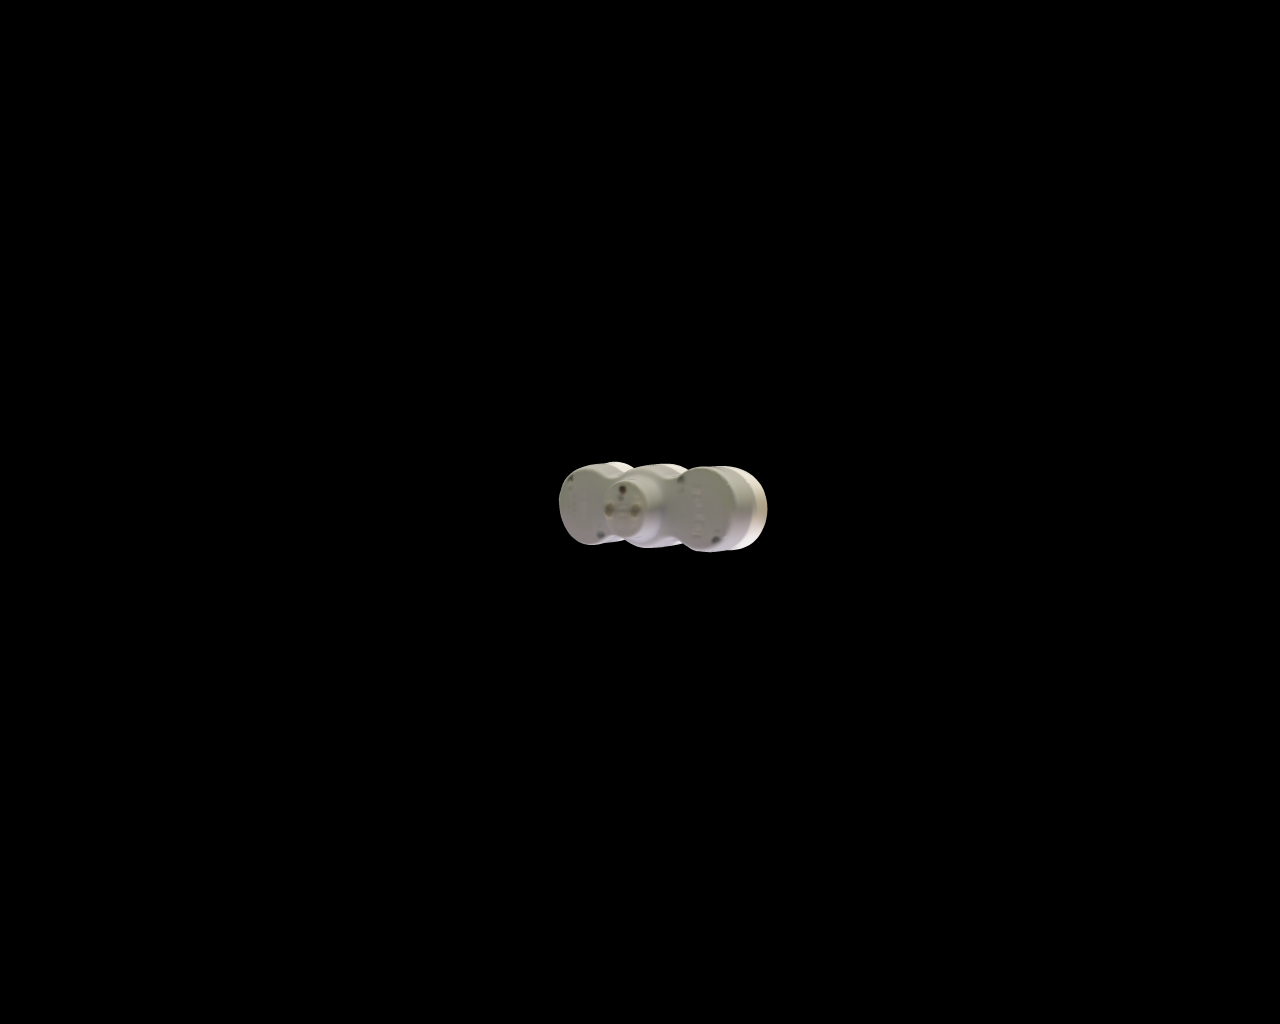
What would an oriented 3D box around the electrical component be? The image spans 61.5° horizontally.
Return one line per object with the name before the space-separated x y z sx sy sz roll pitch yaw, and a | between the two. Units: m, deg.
electrical component | 0.001 -0.003 0.650 0.138 0.052 0.074 3 5 37
